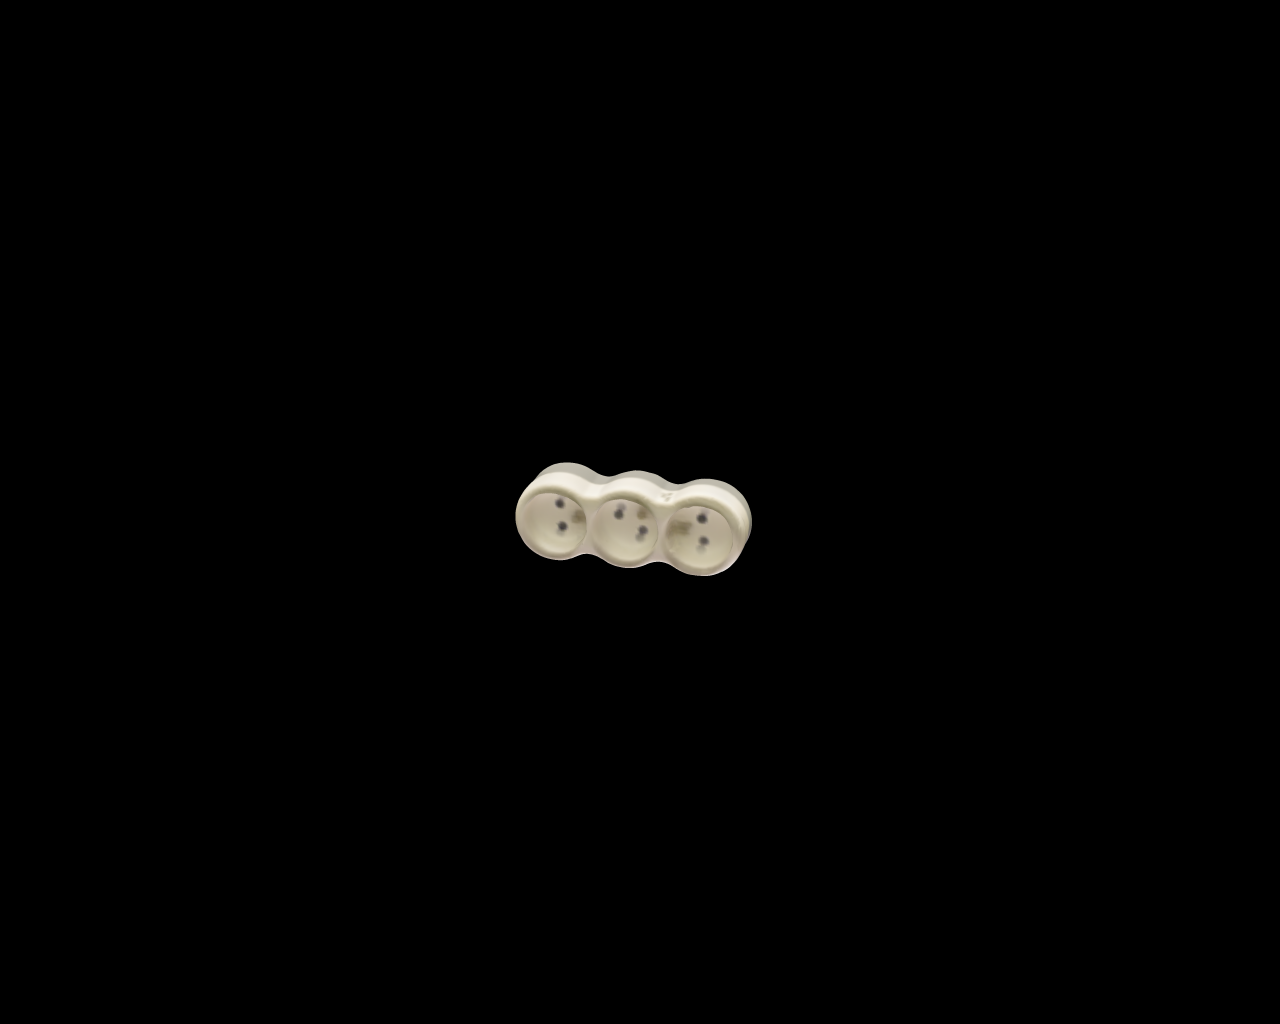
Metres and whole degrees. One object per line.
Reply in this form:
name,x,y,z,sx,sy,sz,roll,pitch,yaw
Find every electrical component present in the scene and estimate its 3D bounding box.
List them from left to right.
electrical component,0.001,-0.003,0.650,0.138,0.052,0.074,6,24,14
